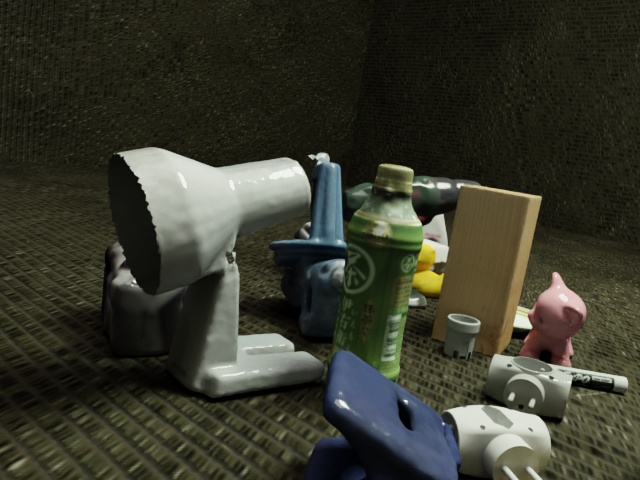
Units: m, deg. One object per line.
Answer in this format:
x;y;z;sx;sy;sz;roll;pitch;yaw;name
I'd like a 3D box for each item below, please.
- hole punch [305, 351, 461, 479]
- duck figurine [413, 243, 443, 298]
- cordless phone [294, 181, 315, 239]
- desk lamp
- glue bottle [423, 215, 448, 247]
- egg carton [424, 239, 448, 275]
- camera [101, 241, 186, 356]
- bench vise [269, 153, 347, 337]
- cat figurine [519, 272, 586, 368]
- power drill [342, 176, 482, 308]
0.045;0.132;0.387;0.101;0.091;0.109;9;10;4;hole punch
0.183;0.050;1.011;0.104;0.086;0.078;17;13;40;duck figurine
0.007;-0.030;1.024;0.094;0.185;0.147;9;10;2;cordless phone
-0.091;0.025;0.525;0.204;0.213;0.117;1;12;-37;desk lamp
0.241;-0.022;1.223;0.078;0.173;0.037;8;10;0;glue bottle
0.193;0.037;1.147;0.151;0.069;0.107;3;11;-29;egg carton
-0.165;0.054;0.632;0.137;0.101;0.142;4;11;-26;camera
0.016;0.003;0.735;0.122;0.220;0.206;1;12;-36;bench vise
0.299;0.099;0.728;0.067;0.118;0.128;12;10;20;cat figurine
0.138;-0.003;0.911;0.230;0.208;0.075;6;10;-14;power drill
